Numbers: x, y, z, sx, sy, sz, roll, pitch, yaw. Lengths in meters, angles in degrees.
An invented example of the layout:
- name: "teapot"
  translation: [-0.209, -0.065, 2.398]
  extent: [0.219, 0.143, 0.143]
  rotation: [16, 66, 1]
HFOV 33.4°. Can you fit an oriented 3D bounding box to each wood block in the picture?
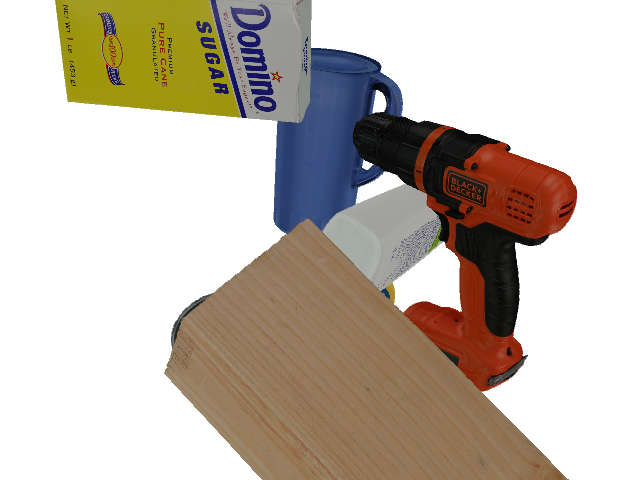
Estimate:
- name: "wood block"
  translation: [0.025, 0.102, 0.549]
  extent: [0.090, 0.206, 0.090]
  rotation: [-40, -11, -27]

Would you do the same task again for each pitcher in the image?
- name: "pitcher"
  translation: [0.010, -0.125, 1.412]
  extent: [0.144, 0.243, 0.149]
  rotation: [-2, 23, -18]

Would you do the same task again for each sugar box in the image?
- name: "sugar box"
  translation: [-0.096, -0.139, 0.762]
  extent: [0.176, 0.093, 0.048]
  rotation: [7, 34, 10]

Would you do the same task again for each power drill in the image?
- name: "power drill"
  translation: [0.095, 0.006, 0.799]
  extent: [0.185, 0.188, 0.057]
  rotation: [26, 38, 37]

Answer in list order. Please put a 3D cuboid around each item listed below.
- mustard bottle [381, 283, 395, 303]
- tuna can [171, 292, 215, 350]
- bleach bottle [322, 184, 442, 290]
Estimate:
- name: "mustard bottle"
  translation: [0.052, 0.087, 1.436]
  extent: [0.096, 0.192, 0.058]
  rotation: [-3, 21, -8]
- name: "tuna can"
  translation: [-0.077, 0.084, 0.875]
  extent: [0.086, 0.086, 0.034]
  rotation: [0, -41, 10]
- name: "bleach bottle"
  translation: [0.089, -0.013, 1.060]
  extent: [0.068, 0.103, 0.250]
  rotation: [38, 35, 19]
